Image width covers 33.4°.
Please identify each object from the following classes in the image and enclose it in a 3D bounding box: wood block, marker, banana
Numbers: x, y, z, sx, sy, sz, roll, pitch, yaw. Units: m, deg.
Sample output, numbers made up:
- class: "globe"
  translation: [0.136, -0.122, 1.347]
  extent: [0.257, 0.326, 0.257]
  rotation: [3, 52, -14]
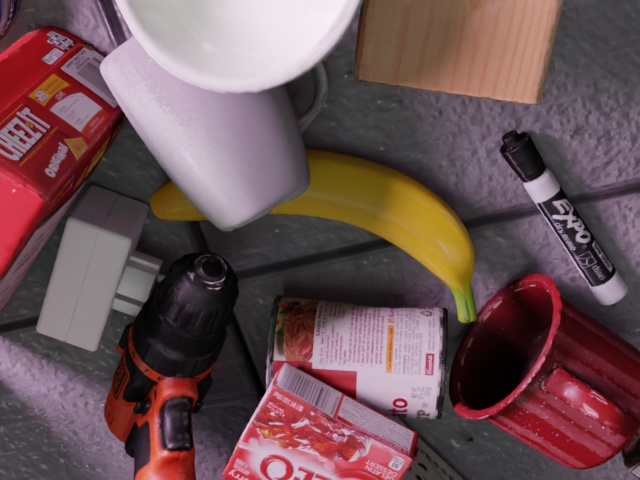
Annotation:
- class: "wood block"
  translation: [0.073, -0.178, 0.481]
  extent: [0.091, 0.090, 0.206]
  rotation: [8, 119, 0]
- class: "marker"
  translation: [0.137, -0.013, 0.603]
  extent: [0.020, 0.020, 0.121]
  rotation: [-30, 111, 20]
- class: "banana"
  translation: [0.006, -0.015, 0.596]
  extent: [0.198, 0.037, 0.069]
  rotation: [19, 88, 1]

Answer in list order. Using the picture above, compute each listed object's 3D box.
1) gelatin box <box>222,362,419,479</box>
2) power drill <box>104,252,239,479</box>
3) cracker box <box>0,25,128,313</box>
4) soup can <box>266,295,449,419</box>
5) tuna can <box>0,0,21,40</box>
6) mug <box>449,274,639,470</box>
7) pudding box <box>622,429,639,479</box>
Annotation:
- class: "gelatin box"
  translation: [0.000, 0.122, 0.598]
  extent: [0.089, 0.030, 0.073]
  rotation: [29, 117, -1]
- class: "power drill"
  translation: [-0.074, 0.121, 0.577]
  extent: [0.057, 0.187, 0.185]
  rotation: [3, 145, -20]
- class: "cracker box"
  translation: [-0.191, 0.004, 0.564]
  extent: [0.072, 0.164, 0.214]
  rotation: [34, 116, -10]
- class: "soup can"
  translation: [0.023, 0.069, 0.631]
  extent: [0.102, 0.068, 0.068]
  rotation: [3, 119, 4]
- class: "tuna can"
  translation: [-0.206, -0.134, 0.565]
  extent: [0.086, 0.033, 0.086]
  rotation: [3, 119, 5]
- class: "mug"
  translation: [0.138, 0.081, 0.603]
  extent: [0.081, 0.117, 0.093]
  rotation: [32, 88, -17]
- class: "pudding box"
  translation: [0.256, 0.123, 0.654]
  extent: [0.090, 0.039, 0.114]
  rotation: [36, 118, -14]
